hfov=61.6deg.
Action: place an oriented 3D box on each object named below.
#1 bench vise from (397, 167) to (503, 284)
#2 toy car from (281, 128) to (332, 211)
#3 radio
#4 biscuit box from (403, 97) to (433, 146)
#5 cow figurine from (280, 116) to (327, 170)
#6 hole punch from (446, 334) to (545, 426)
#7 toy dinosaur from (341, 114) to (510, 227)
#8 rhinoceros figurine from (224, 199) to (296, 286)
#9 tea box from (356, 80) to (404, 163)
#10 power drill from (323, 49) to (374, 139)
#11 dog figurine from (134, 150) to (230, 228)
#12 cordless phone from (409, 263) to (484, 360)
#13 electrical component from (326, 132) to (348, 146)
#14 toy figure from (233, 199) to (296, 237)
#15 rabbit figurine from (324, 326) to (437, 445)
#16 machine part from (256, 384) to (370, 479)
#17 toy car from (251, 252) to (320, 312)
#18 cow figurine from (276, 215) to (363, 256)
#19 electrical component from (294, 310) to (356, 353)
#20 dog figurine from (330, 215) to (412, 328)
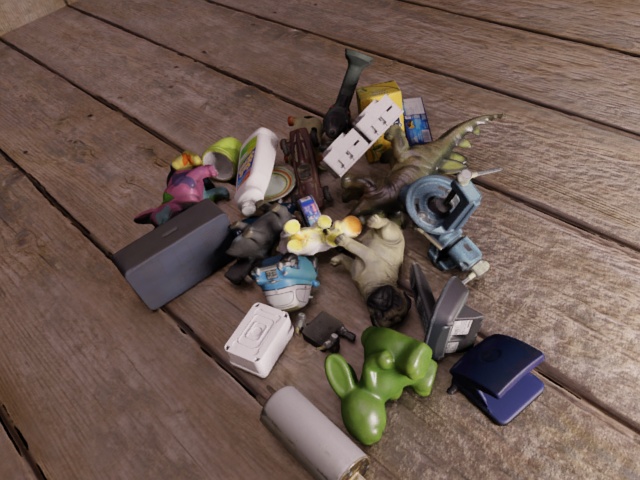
[{"bbox_3d":[0.233,-0.038,0.955,0.129,0.240,0.224,-22,70,-16],"label":"bench vise"},{"bbox_3d":[-0.033,-0.160,1.215,0.089,0.053,0.202,-13,80,11],"label":"toy car"},{"bbox_3d":[-0.284,0.030,1.088,0.229,0.130,0.073,-34,49,-19],"label":"radio"},{"bbox_3d":[0.234,-0.267,1.311,0.059,0.062,0.203,-6,46,6],"label":"biscuit box"},{"bbox_3d":[-0.030,-0.232,1.324,0.127,0.085,0.195,-5,45,16],"label":"cow figurine"},{"bbox_3d":[0.275,0.203,0.834,0.142,0.092,0.116,-36,46,-17],"label":"hole punch"},{"bbox_3d":[0.205,-0.146,1.153,0.199,0.105,0.471,41,81,22],"label":"toy dinosaur"},{"bbox_3d":[-0.129,0.005,1.095,0.073,0.112,0.190,18,63,44],"label":"rhinoceros figurine"},{"bbox_3d":[0.143,-0.276,1.262,0.098,0.169,0.068,-13,39,1],"label":"tea box"},{"bbox_3d":[0.065,-0.352,1.311,0.086,0.207,0.232,14,16,0],"label":"power drill"},{"bbox_3d":[-0.335,-0.095,1.241,0.219,0.108,0.192,-41,53,-22],"label":"dog figurine"},{"bbox_3d":[0.194,0.094,0.909,0.089,0.146,0.184,-10,50,-6],"label":"cordless phone"},{"bbox_3d":[0.064,-0.243,1.352,0.094,0.021,0.063,-12,46,-4],"label":"electrical component"},{"bbox_3d":[-0.121,-0.037,1.169,0.154,0.064,0.058,-28,3,-20],"label":"toy figure"},{"bbox_3d":[0.082,0.223,0.837,0.159,0.121,0.170,24,70,23],"label":"rabbit figurine"},{"bbox_3d":[-0.010,0.299,0.808,0.079,0.079,0.243,-39,50,-24],"label":"machine part"},{"bbox_3d":[-0.060,0.081,1.001,0.109,0.161,0.103,-13,82,13],"label":"toy car"},{"bbox_3d":[-0.001,-0.002,1.074,0.167,0.098,0.068,-9,71,-21],"label":"cow figurine"},{"bbox_3d":[0.003,0.163,0.958,0.078,0.045,0.102,-39,51,-22],"label":"electrical component"},{"bbox_3d":[0.131,0.061,1.008,0.172,0.121,0.191,-31,62,-13],"label":"dog figurine"}]
